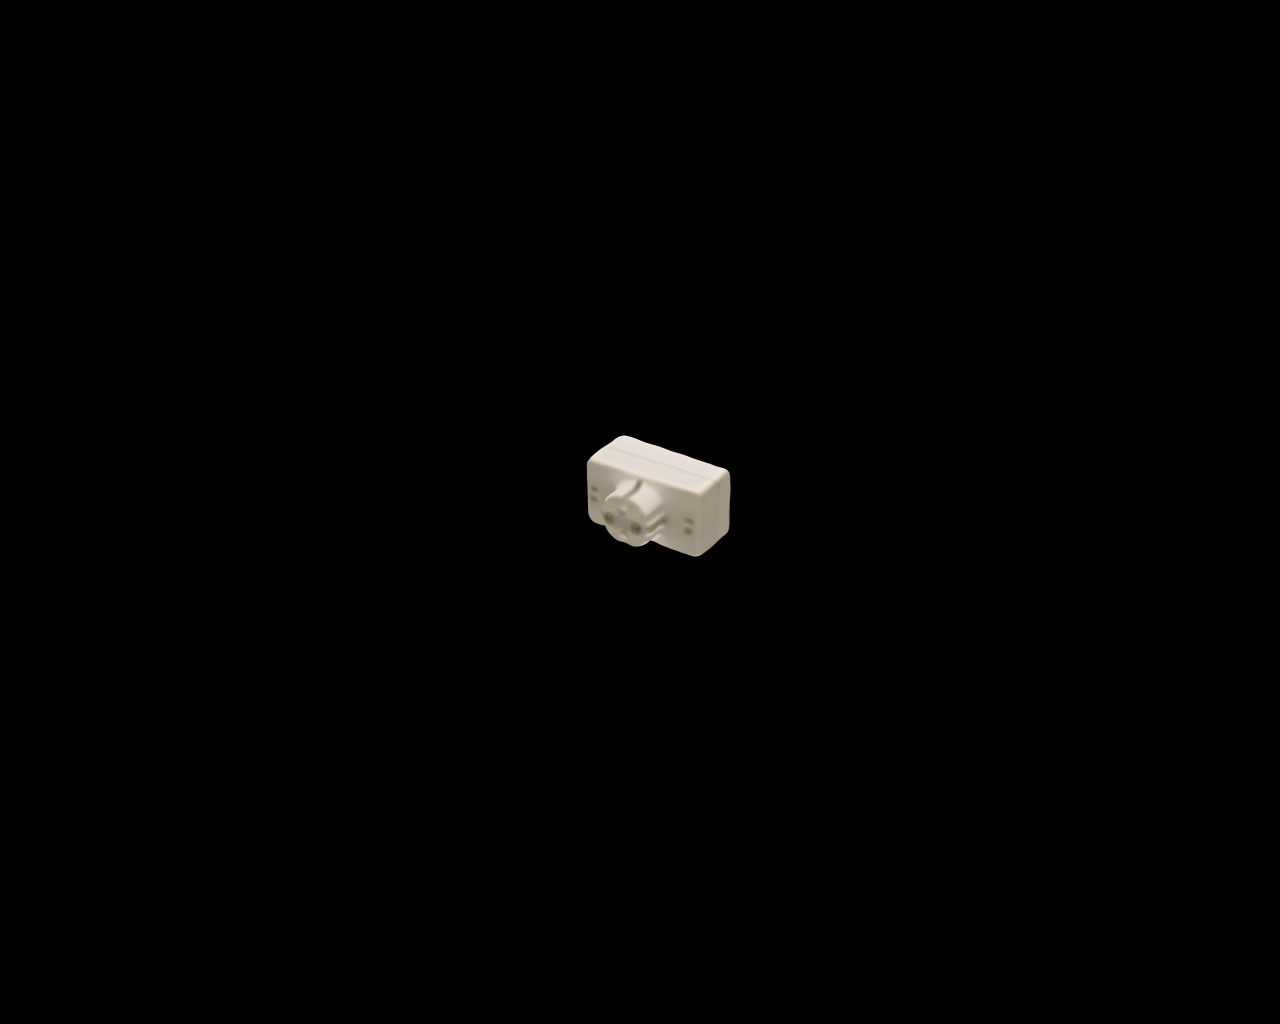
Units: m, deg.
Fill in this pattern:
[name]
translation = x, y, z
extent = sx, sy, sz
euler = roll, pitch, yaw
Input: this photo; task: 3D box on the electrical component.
[electrical component]
translation = 0.001, -0.003, 0.650
extent = 0.083, 0.047, 0.076
euler = 20, 36, 29
